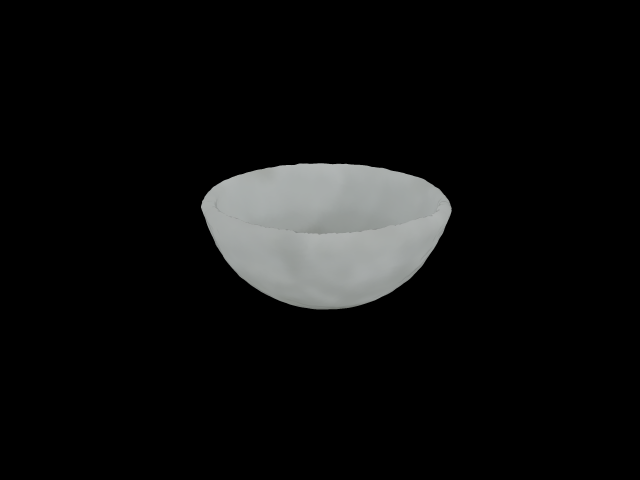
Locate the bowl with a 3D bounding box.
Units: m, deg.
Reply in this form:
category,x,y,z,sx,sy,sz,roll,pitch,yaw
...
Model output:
category,x,y,z,sx,sy,sz,roll,pitch,yaw
bowl,0.004,0.001,0.400,0.167,0.075,0.167,0,22,0
